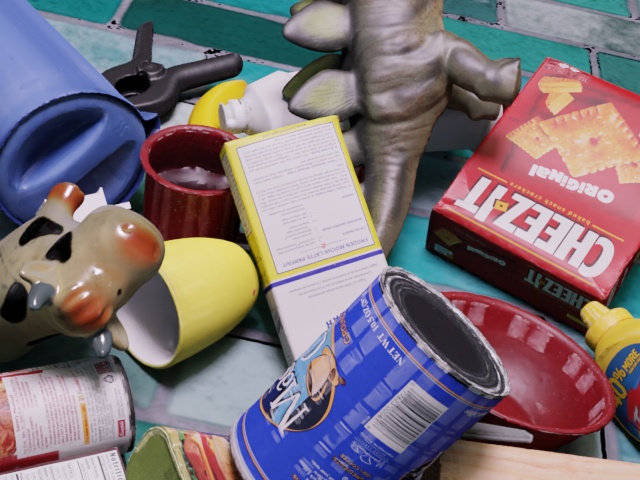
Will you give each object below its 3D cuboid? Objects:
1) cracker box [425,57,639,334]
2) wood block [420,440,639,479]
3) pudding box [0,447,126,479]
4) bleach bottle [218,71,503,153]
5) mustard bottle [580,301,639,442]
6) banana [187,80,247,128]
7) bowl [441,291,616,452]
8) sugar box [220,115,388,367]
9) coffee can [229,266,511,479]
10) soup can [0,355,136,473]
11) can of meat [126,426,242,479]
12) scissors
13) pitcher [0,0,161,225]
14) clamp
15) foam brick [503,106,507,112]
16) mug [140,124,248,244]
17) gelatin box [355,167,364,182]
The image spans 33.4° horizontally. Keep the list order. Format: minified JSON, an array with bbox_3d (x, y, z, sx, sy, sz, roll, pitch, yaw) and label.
[{"bbox_3d":[0.218,-0.047,0.936,0.164,0.072,0.213,29,61,19],"label":"cracker box"},{"bbox_3d":[0.165,0.197,0.667,0.206,0.091,0.090,9,41,-6],"label":"wood block"},{"bbox_3d":[-0.163,0.180,0.640,0.113,0.039,0.090,-7,44,-25],"label":"pudding box"},{"bbox_3d":[0.033,-0.118,0.980,0.250,0.068,0.102,-8,50,-18],"label":"bleach bottle"},{"bbox_3d":[0.258,0.114,0.784,0.058,0.096,0.192,-13,46,-28],"label":"mustard bottle"},{"bbox_3d":[-0.092,-0.092,0.985,0.069,0.037,0.198,16,38,-24],"label":"banana"},{"bbox_3d":[0.129,0.105,0.776,0.162,0.055,0.162,17,27,-9],"label":"bowl"},{"bbox_3d":[-0.006,0.001,0.808,0.093,0.048,0.176,-16,86,-13],"label":"sugar box"},{"bbox_3d":[0.028,0.100,0.640,0.102,0.140,0.103,38,18,-15],"label":"coffee can"},{"bbox_3d":[-0.177,0.115,0.689,0.102,0.069,0.068,-8,44,-24],"label":"soup can"},{"bbox_3d":[-0.063,0.163,0.646,0.083,0.057,0.102,17,30,-41],"label":"can of meat"},{"bbox_3d":[0.049,0.113,0.734,0.202,0.016,0.096,-4,23,18],"label":"scissors"},{"bbox_3d":[-0.262,-0.120,0.903,0.149,0.145,0.243,23,18,-49],"label":"pitcher"},{"bbox_3d":[-0.153,-0.154,1.034,0.120,0.039,0.171,13,44,14],"label":"clamp"},{"bbox_3d":[0.208,-0.104,1.064,0.052,0.051,0.078,-5,43,-22],"label":"foam brick"},{"bbox_3d":[-0.092,-0.032,0.873,0.117,0.082,0.093,18,40,7],"label":"mug"},{"bbox_3d":[0.022,-0.095,1.022,0.089,0.030,0.073,33,46,20],"label":"gelatin box"}]
